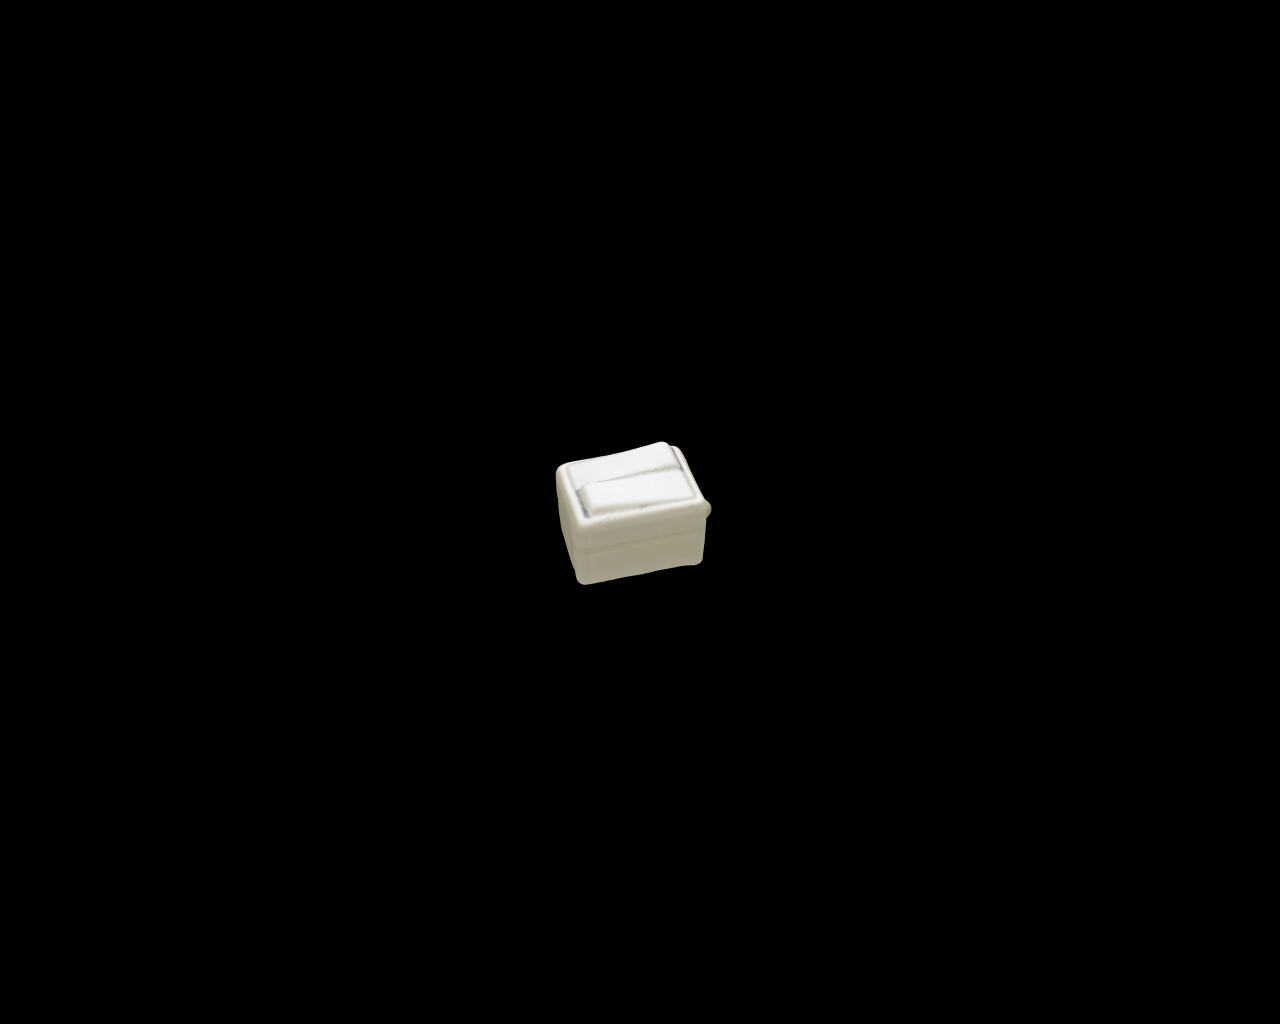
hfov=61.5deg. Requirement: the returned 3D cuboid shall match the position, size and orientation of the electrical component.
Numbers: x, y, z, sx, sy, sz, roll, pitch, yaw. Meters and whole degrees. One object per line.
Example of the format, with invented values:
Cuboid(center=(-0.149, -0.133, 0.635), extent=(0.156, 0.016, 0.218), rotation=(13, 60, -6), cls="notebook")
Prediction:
Cuboid(center=(0.001, -0.003, 0.650), extent=(0.096, 0.061, 0.062), rotation=(-10, 43, -11), cls="electrical component")
